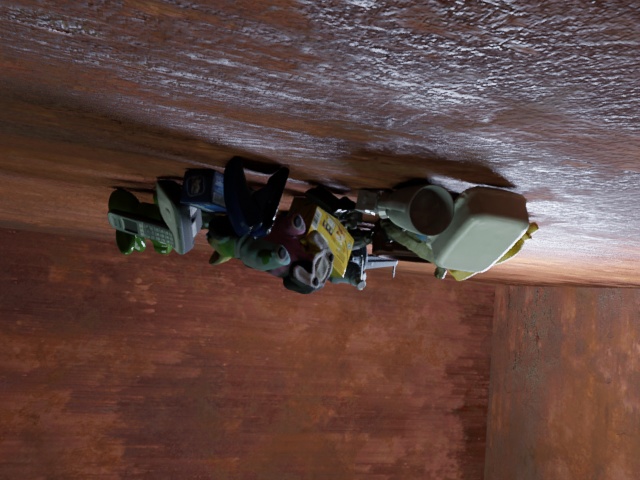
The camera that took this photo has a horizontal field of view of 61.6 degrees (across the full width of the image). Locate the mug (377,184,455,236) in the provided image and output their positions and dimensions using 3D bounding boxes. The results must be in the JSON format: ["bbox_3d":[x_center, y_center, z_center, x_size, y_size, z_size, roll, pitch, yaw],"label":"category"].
[{"bbox_3d":[0.143,-0.050,0.867,0.109,0.080,0.107,1,-175,-18],"label":"mug"}]

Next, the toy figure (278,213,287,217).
[{"bbox_3d":[-0.084,-0.035,1.330,0.064,0.057,0.154,0,169,-6],"label":"toy figure"}]

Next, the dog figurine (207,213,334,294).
[{"bbox_3d":[-0.107,0.021,0.998,0.219,0.108,0.191,-2,145,40],"label":"dog figurine"}]

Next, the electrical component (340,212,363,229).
[{"bbox_3d":[0.047,-0.043,1.177,0.102,0.045,0.078,0,170,44],"label":"electrical component"}]

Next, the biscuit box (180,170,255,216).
[{"bbox_3d":[-0.175,-0.077,0.988,0.063,0.059,0.202,3,173,19],"label":"biscuit box"}]

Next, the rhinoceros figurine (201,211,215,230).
[{"bbox_3d":[-0.255,-0.050,1.259,0.191,0.073,0.112,1,174,35],"label":"rhinoceros figurine"}]

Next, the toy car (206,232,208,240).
[{"bbox_3d":[-0.224,-0.029,1.376,0.162,0.109,0.102,15,155,21],"label":"toy car"}]

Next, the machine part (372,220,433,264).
[{"bbox_3d":[0.229,0.006,1.289,0.201,0.087,0.201,6,173,-1],"label":"machine part"}]

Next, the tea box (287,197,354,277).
[{"bbox_3d":[-0.002,-0.003,1.100,0.068,0.098,0.169,1,148,31],"label":"tea box"}]

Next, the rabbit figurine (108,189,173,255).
[{"bbox_3d":[-0.386,-0.046,1.180,0.170,0.159,0.121,20,-174,10],"label":"rabbit figurine"}]

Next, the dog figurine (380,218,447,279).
[{"bbox_3d":[0.233,-0.020,1.060,0.172,0.121,0.190,-35,133,26],"label":"dog figurine"}]

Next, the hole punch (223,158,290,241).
[{"bbox_3d":[-0.112,-0.064,0.842,0.092,0.115,0.142,16,170,-20],"label":"hole punch"}]

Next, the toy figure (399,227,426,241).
[{"bbox_3d":[0.236,-0.030,0.976,0.180,0.089,0.082,16,-176,-16],"label":"toy figure"}]

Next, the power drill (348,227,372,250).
[{"bbox_3d":[0.004,0.016,1.382,0.207,0.086,0.232,-27,-168,-14],"label":"power drill"}]

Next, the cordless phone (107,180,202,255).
[{"bbox_3d":[-0.331,-0.056,1.049,0.184,0.089,0.146,12,136,5],"label":"cordless phone"}]

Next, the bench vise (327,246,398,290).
[{"bbox_3d":[0.127,0.057,1.521,0.240,0.128,0.224,-1,-159,-22],"label":"bench vise"}]

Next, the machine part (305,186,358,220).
[{"bbox_3d":[0.027,-0.063,0.958,0.084,0.039,0.139,30,-172,22],"label":"machine part"}]

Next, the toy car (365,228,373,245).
[{"bbox_3d":[0.192,0.001,1.446,0.202,0.053,0.089,7,177,-22],"label":"toy car"}]
